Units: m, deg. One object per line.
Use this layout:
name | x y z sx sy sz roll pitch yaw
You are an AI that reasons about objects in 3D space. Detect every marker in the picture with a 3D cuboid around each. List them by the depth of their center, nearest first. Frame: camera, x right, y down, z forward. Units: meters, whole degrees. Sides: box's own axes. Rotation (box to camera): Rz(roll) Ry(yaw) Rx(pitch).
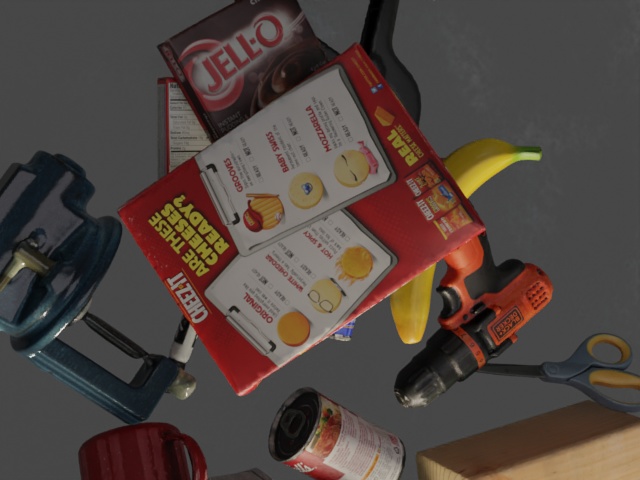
marker | -0.106 0.068 0.876 0.020 0.020 0.121 22 86 -27

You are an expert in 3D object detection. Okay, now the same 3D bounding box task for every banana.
banana | 0.103 -0.012 0.883 0.198 0.070 0.037 -57 158 -1

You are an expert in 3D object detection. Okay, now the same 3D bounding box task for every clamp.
clamp | 0.040 -0.151 0.910 0.164 0.036 0.210 -32 106 -17

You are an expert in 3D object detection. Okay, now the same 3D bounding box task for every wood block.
wood block | 0.205 0.227 1.009 0.205 0.091 0.090 -12 101 -25

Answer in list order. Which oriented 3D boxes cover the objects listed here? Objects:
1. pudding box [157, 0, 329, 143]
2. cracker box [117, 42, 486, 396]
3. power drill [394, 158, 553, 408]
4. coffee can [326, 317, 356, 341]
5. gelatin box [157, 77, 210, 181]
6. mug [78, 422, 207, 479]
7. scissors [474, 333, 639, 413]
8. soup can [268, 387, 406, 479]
pudding box | -0.057 -0.139 0.830 0.113 0.039 0.090 -34 106 -20
cracker box | -0.012 -0.014 0.783 0.214 0.072 0.164 -35 84 5
power drill | 0.106 0.036 0.958 0.184 0.057 0.187 -39 113 -18
coffee can | -0.006 0.001 0.870 0.102 0.103 0.140 15 90 -27
gelatin box | -0.093 -0.086 0.857 0.073 0.030 0.089 -3 96 -25
mug | -0.132 0.186 0.817 0.093 0.117 0.081 14 53 -48
scissors | 0.231 0.116 1.042 0.201 0.016 0.096 17 45 -4
soup can | 0.016 0.179 0.922 0.102 0.069 0.068 32 82 -27
